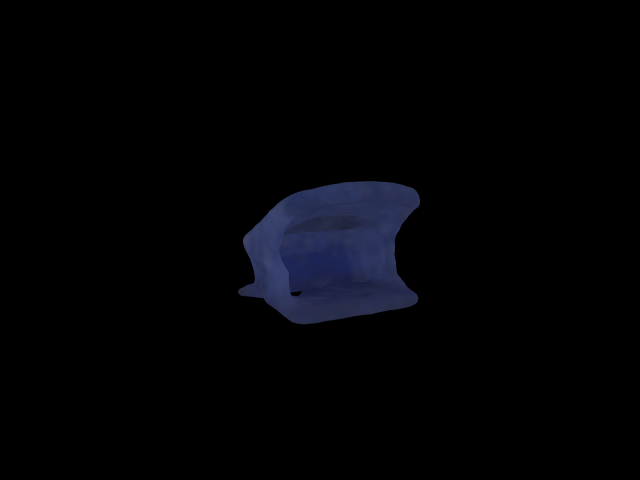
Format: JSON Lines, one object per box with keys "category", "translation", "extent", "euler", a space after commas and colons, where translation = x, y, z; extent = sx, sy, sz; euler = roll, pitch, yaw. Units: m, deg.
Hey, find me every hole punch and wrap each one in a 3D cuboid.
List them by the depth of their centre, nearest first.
{"category": "hole punch", "translation": [0.004, 0.001, 0.400], "extent": [0.109, 0.091, 0.100], "euler": [-6, 13, -27]}
